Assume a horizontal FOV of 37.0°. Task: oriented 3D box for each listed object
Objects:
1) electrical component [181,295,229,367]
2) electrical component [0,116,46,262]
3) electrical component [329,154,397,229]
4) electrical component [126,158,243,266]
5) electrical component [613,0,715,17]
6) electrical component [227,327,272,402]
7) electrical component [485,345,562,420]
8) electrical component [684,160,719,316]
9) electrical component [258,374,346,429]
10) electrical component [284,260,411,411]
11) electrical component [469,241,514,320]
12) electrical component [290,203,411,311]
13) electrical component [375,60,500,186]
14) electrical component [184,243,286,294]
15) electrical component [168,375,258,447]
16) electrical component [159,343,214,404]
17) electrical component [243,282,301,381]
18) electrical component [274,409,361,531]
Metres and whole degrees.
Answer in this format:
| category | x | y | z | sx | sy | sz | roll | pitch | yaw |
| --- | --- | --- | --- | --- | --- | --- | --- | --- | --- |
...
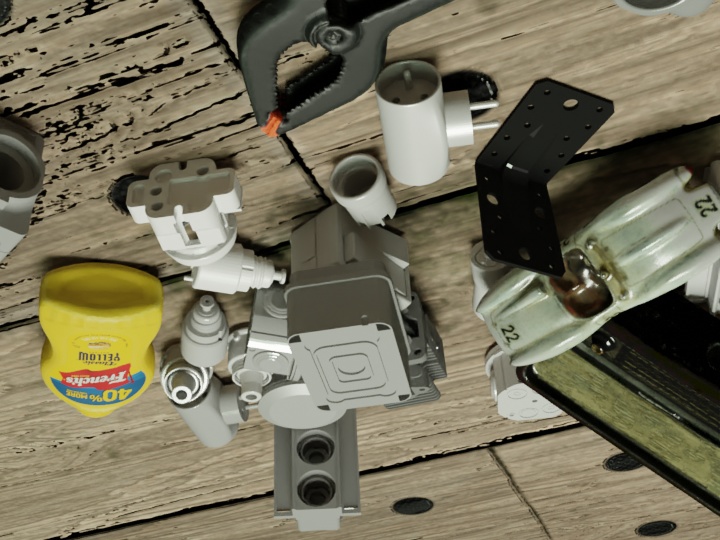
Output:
| category | x | y | z | sx | sy | sz | roll | pitch | yaw |
| --- | --- | --- | --- | --- | --- | --- | --- | --- | --- |
| electrical component | -0.130 | 0.049 | 0.906 | 0.040 | 0.040 | 0.078 | 3 | 142 | -8 |
| electrical component | -0.247 | -0.056 | 0.718 | 0.050 | 0.089 | 0.056 | 26 | 134 | -33 |
| electrical component | 0.004 | -0.056 | 0.779 | 0.040 | 0.040 | 0.046 | -14 | 148 | 14 |
| electrical component | -0.121 | -0.040 | 0.776 | 0.078 | 0.058 | 0.057 | -8 | 140 | 6 |
| electrical component | 0.163 | -0.184 | 0.603 | 0.095 | 0.059 | 0.053 | 13 | 140 | -20 |
| electrical component | -0.094 | 0.084 | 0.936 | 0.048 | 0.062 | 0.048 | -2 | 143 | -1 |
| electrical component | 0.156 | 0.098 | 0.982 | 0.080 | 0.051 | 0.080 | -2 | 143 | -1 |
| electrical component | 0.288 | -0.026 | 0.817 | 0.079 | 0.063 | 0.121 | -8 | 143 | 6 |
| electrical component | -0.052 | 0.107 | 0.979 | 0.080 | 0.051 | 0.080 | -2 | 143 | -1 |
| electrical component | -0.007 | 0.050 | 0.796 | 0.078 | 0.057 | 0.113 | -8 | 142 | 7 |
| electrical component | 0.109 | 0.006 | 0.867 | 0.044 | 0.044 | 0.065 | -9 | 138 | 7 |
| electrical component | 0.000 | 0.000 | 0.833 | 0.096 | 0.061 | 0.061 | 29 | 132 | -35 |
| electrical component | 0.054 | -0.100 | 0.720 | 0.079 | 0.043 | 0.077 | -7 | 142 | 5 |
| electrical component | -0.097 | -0.001 | 0.842 | 0.078 | 0.040 | 0.040 | 9 | 141 | -16 |
| electrical component | -0.129 | 0.127 | 1.007 | 0.079 | 0.043 | 0.077 | -10 | 142 | 9 |
| electrical component | -0.154 | 0.095 | 0.942 | 0.048 | 0.062 | 0.048 | -1 | 111 | -4 |
| electrical component | -0.065 | 0.048 | 0.878 | 0.051 | 0.080 | 0.080 | 10 | 141 | -7 |
| electrical component | -0.041 | 0.180 | 1.018 | 0.079 | 0.121 | 0.063 | -2 | 145 | -1 |
